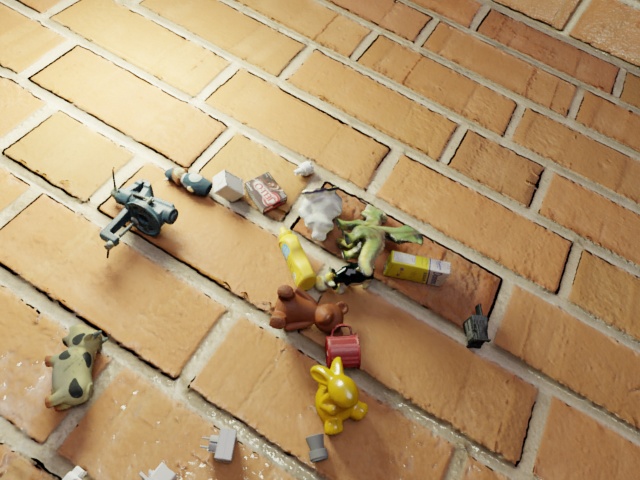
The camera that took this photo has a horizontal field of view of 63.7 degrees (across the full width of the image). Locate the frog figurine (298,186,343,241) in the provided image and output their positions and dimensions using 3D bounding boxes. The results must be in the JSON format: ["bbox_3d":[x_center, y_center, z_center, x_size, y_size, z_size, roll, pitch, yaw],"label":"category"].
[{"bbox_3d":[0.005,-0.079,1.565,0.138,0.159,0.123,-8,-174,-25],"label":"frog figurine"}]

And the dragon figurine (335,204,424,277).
[{"bbox_3d":[0.175,-0.006,1.456,0.243,0.120,0.417,-9,-153,-10],"label":"dragon figurine"}]
